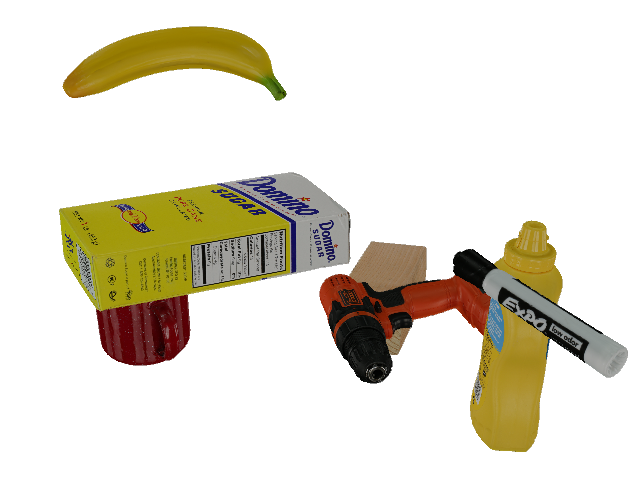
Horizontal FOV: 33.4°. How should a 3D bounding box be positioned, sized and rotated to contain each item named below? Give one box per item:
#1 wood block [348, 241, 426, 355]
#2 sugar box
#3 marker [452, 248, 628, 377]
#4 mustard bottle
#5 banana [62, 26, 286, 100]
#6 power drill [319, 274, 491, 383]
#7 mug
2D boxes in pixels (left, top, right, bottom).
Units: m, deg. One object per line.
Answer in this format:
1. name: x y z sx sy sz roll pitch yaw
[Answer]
1. wood block: 0.093 0.080 1.553 0.091 0.090 0.206 6 21 13
2. sugar box: -0.078 -0.004 0.719 0.176 0.048 0.093 -13 27 -22
3. marker: 0.120 0.037 0.602 0.020 0.020 0.121 0 27 -43
4. mustard bottle: 0.164 0.073 0.887 0.058 0.192 0.096 5 26 2
5. banana: -0.130 -0.161 0.958 0.197 0.069 0.037 -1 -33 -4
6. power drill: 0.102 0.083 1.134 0.187 0.057 0.184 -6 28 -11
7. mug: -0.152 0.062 0.944 0.093 0.081 0.117 -19 36 -27
